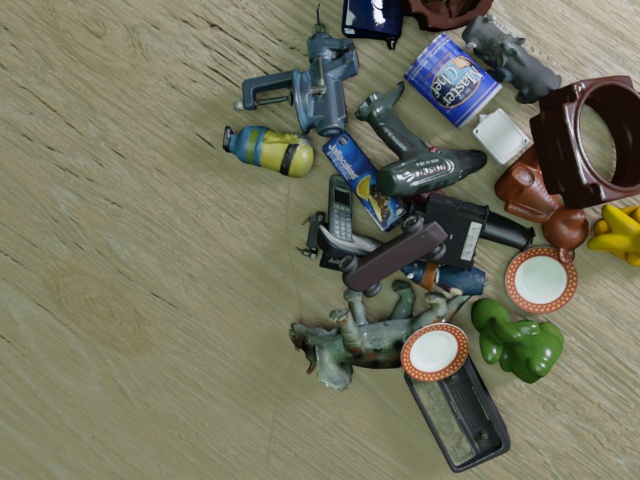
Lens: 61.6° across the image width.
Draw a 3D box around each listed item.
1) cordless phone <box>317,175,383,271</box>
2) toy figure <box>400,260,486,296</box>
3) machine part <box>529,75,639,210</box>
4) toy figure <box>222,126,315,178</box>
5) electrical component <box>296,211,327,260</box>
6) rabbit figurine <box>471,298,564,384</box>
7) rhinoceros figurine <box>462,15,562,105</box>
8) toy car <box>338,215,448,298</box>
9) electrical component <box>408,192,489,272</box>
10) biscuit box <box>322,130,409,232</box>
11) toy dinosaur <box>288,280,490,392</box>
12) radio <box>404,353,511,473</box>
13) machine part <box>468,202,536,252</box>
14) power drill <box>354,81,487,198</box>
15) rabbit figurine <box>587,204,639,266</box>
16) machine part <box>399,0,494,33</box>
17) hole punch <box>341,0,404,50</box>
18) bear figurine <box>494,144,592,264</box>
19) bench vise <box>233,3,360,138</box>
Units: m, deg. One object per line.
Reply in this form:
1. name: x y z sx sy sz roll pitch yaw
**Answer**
1. cordless phone: 0.067 -0.031 1.037 0.146 0.089 0.184 14 62 -23
2. toy figure: 0.223 0.068 0.987 0.155 0.064 0.057 10 114 15
3. machine part: 0.460 -0.161 0.885 0.201 0.087 0.201 -12 88 -23
4. toy figure: -0.099 -0.174 1.046 0.180 0.082 0.089 8 112 5
5. electrical component: -0.001 -0.004 1.073 0.078 0.045 0.102 19 102 9
6. rabbit figurine: 0.345 0.184 0.999 0.170 0.159 0.121 42 115 17
7. rhinoceros figurine: 0.325 -0.308 0.927 0.190 0.112 0.073 38 106 -6
8. toy car: 0.125 0.027 0.934 0.202 0.053 0.089 -35 114 23
9. electrical component: 0.219 -0.018 0.951 0.134 0.058 0.114 17 111 11
10. biscuit box: 0.086 -0.111 1.011 0.059 0.063 0.203 -39 79 12
11. toy dinosaur: 0.135 0.189 1.049 0.405 0.131 0.191 -6 115 2
12. radio: 0.272 0.326 1.062 0.131 0.073 0.229 -27 94 14
13. machine part: 0.332 -0.019 1.013 0.139 0.039 0.084 17 93 9
14. power drill: 0.172 -0.179 0.970 0.232 0.086 0.207 -27 84 -28
15. rabbit figurine: 0.547 -0.009 0.904 0.162 0.173 0.121 17 106 3
16. machine part: 0.216 -0.447 0.928 0.179 0.056 0.179 -2 102 -10
17. hole punch: 0.096 -0.424 0.964 0.116 0.092 0.142 5 97 6
18. bear figurine: 0.408 -0.062 0.945 0.196 0.132 0.120 44 70 8
19. bench vise: -0.046 -0.290 0.996 0.241 0.129 0.223 -8 91 9
